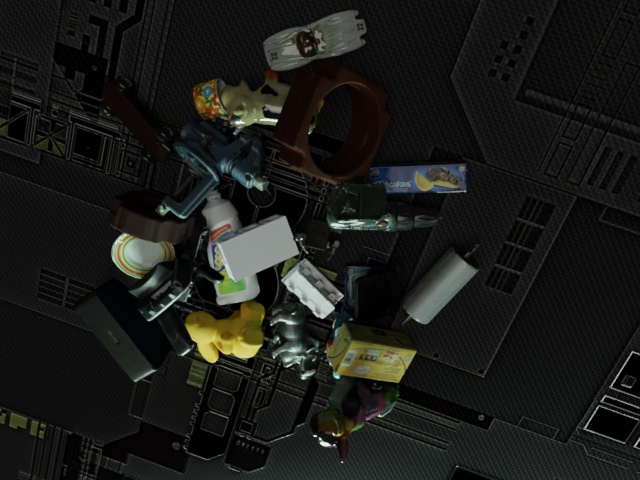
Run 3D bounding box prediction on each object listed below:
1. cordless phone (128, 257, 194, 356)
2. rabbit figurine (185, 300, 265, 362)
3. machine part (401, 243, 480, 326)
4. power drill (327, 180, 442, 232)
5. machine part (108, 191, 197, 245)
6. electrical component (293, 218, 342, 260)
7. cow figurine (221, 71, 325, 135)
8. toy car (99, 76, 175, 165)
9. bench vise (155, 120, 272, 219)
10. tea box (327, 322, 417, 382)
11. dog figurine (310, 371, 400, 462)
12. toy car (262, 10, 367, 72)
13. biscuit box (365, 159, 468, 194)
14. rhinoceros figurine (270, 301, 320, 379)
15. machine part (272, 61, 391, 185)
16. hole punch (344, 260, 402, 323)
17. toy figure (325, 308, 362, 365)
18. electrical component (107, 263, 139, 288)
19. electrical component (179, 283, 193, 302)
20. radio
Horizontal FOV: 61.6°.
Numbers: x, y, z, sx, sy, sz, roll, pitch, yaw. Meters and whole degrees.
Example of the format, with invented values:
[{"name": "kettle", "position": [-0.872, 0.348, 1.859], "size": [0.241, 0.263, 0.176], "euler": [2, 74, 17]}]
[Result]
[{"name": "cordless phone", "position": [-0.306, 0.144, 1.143], "size": [0.146, 0.088, 0.184], "euler": [-38, 79, 21]}, {"name": "rabbit figurine", "position": [-0.226, 0.203, 1.222], "size": [0.173, 0.122, 0.162], "euler": [14, 143, -24]}, {"name": "machine part", "position": [0.255, 0.095, 1.141], "size": [0.079, 0.079, 0.243], "euler": [36, 109, -5]}, {"name": "power drill", "position": [0.113, -0.061, 1.049], "size": [0.232, 0.207, 0.086], "euler": [1, 89, 18]}, {"name": "machine part", "position": [-0.351, -0.051, 1.133], "size": [0.179, 0.179, 0.056], "euler": [19, 108, 2]}, {"name": "electrical component", "position": [-0.003, -0.005, 1.137], "size": [0.102, 0.045, 0.078], "euler": [20, 88, -24]}, {"name": "cow figurine", "position": [-0.099, -0.257, 1.049], "size": [0.195, 0.085, 0.127], "euler": [17, 78, 0]}, {"name": "toy car", "position": [-0.377, -0.247, 1.119], "size": [0.202, 0.053, 0.089], "euler": [48, 116, 4]}, {"name": "bench vise", "position": [-0.227, -0.128, 1.090], "size": [0.224, 0.129, 0.240], "euler": [39, 76, 2]}, {"name": "tea box", "position": [0.114, 0.248, 1.184], "size": [0.169, 0.068, 0.098], "euler": [16, 113, -26]}, {"name": "dog figurine", "position": [0.080, 0.384, 1.190], "size": [0.192, 0.219, 0.108], "euler": [-1, 112, 9]}, {"name": "toy car", "position": [-0.010, -0.379, 1.029], "size": [0.202, 0.056, 0.073], "euler": [-13, 106, 13]}, {"name": "biscuit box", "position": [0.191, -0.127, 1.082], "size": [0.203, 0.063, 0.059], "euler": [-2, 107, 8]}, {"name": "rhinoceros figurine", "position": [-0.056, 0.230, 1.239], "size": [0.112, 0.073, 0.190], "euler": [-10, 106, 0]}, {"name": "machine part", "position": [0.023, -0.213, 1.003], "size": [0.087, 0.201, 0.201], "euler": [31, 102, 43]}, {"name": "hole punch", "position": [0.112, 0.108, 1.171], "size": [0.116, 0.092, 0.142], "euler": [-8, 107, -21]}, {"name": "toy figure", "position": [0.048, 0.228, 1.229], "size": [0.064, 0.058, 0.154], "euler": [39, 117, 39]}, {"name": "electrical component", "position": [-0.404, 0.057, 1.234], "size": [0.115, 0.058, 0.134], "euler": [39, 110, -8]}, {"name": "electrical component", "position": [-0.330, 0.115, 1.262], "size": [0.063, 0.021, 0.094], "euler": [26, 110, -1]}, {"name": "radio", "position": [-0.446, 0.198, 1.249], "size": [0.073, 0.131, 0.229], "euler": [-29, 103, 17]}]
